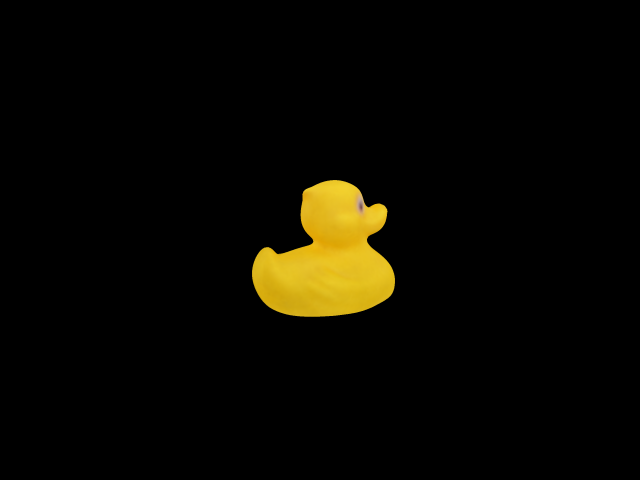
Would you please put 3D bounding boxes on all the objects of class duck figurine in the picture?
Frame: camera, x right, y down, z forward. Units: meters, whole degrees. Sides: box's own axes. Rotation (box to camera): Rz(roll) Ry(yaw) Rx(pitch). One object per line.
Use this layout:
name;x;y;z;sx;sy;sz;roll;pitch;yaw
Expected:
duck figurine;0.004;0.001;0.400;0.105;0.086;0.077;-7;19;-20
